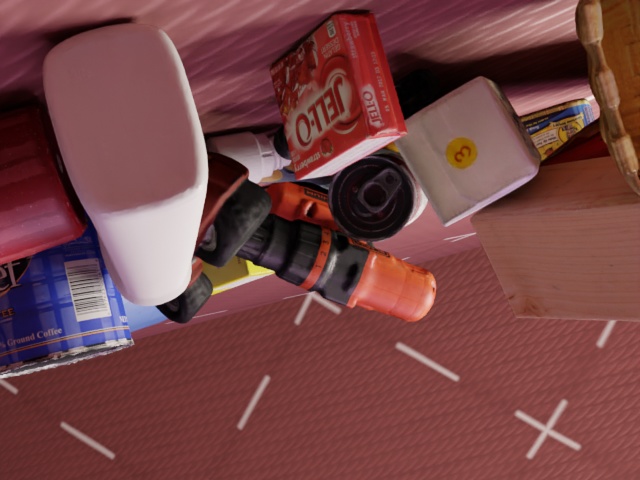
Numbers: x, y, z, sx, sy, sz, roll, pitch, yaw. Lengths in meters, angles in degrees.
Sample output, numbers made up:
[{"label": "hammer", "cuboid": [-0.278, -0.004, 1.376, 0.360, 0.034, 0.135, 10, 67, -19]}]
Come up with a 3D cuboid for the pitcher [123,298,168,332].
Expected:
[{"label": "pitcher", "cuboid": [-0.241, 0.039, 0.968, 0.149, 0.145, 0.242, -3, -173, 44]}]

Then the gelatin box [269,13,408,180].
[{"label": "gelatin box", "cuboid": [0.008, -0.082, 0.622, 0.030, 0.073, 0.089, -10, 173, -30]}]

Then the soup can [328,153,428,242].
[{"label": "soup can", "cuboid": [0.050, -0.037, 0.873, 0.068, 0.068, 0.102, -16, -178, 14]}]

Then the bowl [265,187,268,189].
[{"label": "bowl", "cuboid": [-0.053, -0.018, 1.150, 0.162, 0.055, 0.162, -14, 173, -2]}]

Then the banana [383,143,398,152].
[{"label": "banana", "cuboid": [0.132, -0.095, 0.959, 0.070, 0.037, 0.197, -19, 172, 38]}]

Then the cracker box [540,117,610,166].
[{"label": "cracker box", "cuboid": [0.280, -0.091, 0.866, 0.213, 0.072, 0.164, -38, -174, -27]}]

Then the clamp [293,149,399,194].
[{"label": "clamp", "cuboid": [0.076, -0.074, 1.026, 0.209, 0.036, 0.165, -9, 173, -17]}]

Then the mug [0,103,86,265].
[{"label": "mug", "cuboid": [-0.183, -0.022, 0.616, 0.081, 0.093, 0.117, -19, 150, -5]}]

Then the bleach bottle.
[{"label": "bleach bottle", "cuboid": [-0.107, -0.024, 0.620, 0.068, 0.102, 0.251, -15, 168, -12]}]

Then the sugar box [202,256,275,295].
[{"label": "sugar box", "cuboid": [-0.119, 0.009, 1.057, 0.048, 0.093, 0.177, -7, 170, -45]}]

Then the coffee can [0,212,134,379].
[{"label": "coffee can", "cuboid": [-0.192, 0.015, 0.724, 0.103, 0.140, 0.103, -14, 174, -2]}]

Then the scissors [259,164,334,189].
[{"label": "scissors", "cuboid": [-0.013, -0.053, 0.936, 0.096, 0.016, 0.201, -8, 163, 16]}]

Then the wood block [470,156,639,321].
[{"label": "wood block", "cuboid": [0.215, -0.004, 0.734, 0.090, 0.091, 0.206, -34, -166, -27]}]

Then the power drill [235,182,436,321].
[{"label": "power drill", "cuboid": [-0.006, 0.001, 0.912, 0.184, 0.057, 0.188, 22, -168, -16]}]

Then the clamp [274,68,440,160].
[{"label": "clamp", "cuboid": [0.037, -0.088, 0.795, 0.120, 0.039, 0.171, -17, -179, 11]}]

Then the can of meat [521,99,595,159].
[{"label": "can of meat", "cuboid": [0.231, -0.084, 1.058, 0.102, 0.084, 0.057, -17, 174, 18]}]
